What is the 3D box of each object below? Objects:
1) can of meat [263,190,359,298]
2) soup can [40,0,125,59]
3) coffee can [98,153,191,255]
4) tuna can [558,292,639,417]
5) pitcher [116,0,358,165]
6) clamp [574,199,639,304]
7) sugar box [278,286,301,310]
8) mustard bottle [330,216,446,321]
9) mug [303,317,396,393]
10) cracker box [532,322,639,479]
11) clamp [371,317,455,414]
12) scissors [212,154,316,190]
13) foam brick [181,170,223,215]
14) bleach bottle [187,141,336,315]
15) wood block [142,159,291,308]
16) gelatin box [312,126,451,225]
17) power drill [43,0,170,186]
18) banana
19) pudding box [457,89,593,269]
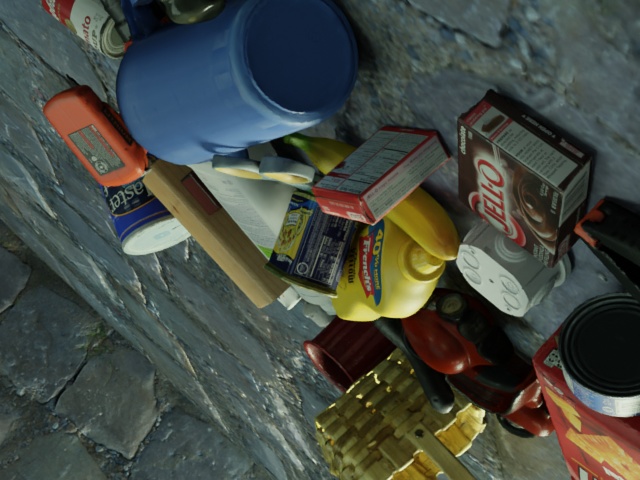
[{"bbox_3d":[-0.007,0.001,1.012,0.057,0.084,0.102,18,-178,-18],"label":"can of meat"},{"bbox_3d":[-0.236,-0.243,1.119,0.102,0.068,0.068,38,161,23],"label":"soup can"},{"bbox_3d":[-0.222,-0.066,1.337,0.103,0.102,0.140,109,139,-71],"label":"coffee can"},{"bbox_3d":[0.213,0.081,0.755,0.086,0.086,0.033,34,160,36],"label":"tuna can"},{"bbox_3d":[-0.077,-0.144,0.879,0.149,0.145,0.243,11,175,-27],"label":"pitcher"},{"bbox_3d":[0.250,0.046,0.664,0.210,0.036,0.164,44,171,15],"label":"clamp"},{"bbox_3d":[-0.082,0.007,1.342,0.176,0.048,0.093,47,163,4],"label":"sugar box"},{"bbox_3d":[0.064,0.023,0.975,0.058,0.096,0.192,7,172,-19],"label":"mustard bottle"},{"bbox_3d":[0.041,0.131,1.268,0.093,0.081,0.117,41,161,19],"label":"mug"},{"bbox_3d":[0.263,0.169,0.841,0.164,0.072,0.213,35,161,40],"label":"cracker box"},{"bbox_3d":[0.096,0.102,1.072,0.171,0.039,0.120,44,-162,9],"label":"clamp"},{"bbox_3d":[-0.035,-0.056,0.952,0.096,0.016,0.201,8,177,8],"label":"scissors"},{"bbox_3d":[-0.104,-0.073,1.168,0.053,0.078,0.051,50,164,-6],"label":"foam brick"},{"bbox_3d":[-0.044,-0.015,1.128,0.103,0.068,0.250,17,148,50],"label":"bleach bottle"},{"bbox_3d":[-0.101,-0.028,1.239,0.206,0.090,0.091,48,164,-4],"label":"wood block"},{"bbox_3d":[0.047,-0.052,0.842,0.073,0.089,0.030,16,143,58],"label":"gelatin box"},{"bbox_3d":[-0.185,-0.156,1.018,0.057,0.187,0.184,-18,120,36],"label":"power drill"},{"bbox_3d":[0.054,-0.037,0.908,0.198,0.069,0.037,35,120,31],"label":"banana"},{"bbox_3d":[0.139,-0.040,0.739,0.090,0.039,0.113,39,161,24],"label":"pudding box"}]
